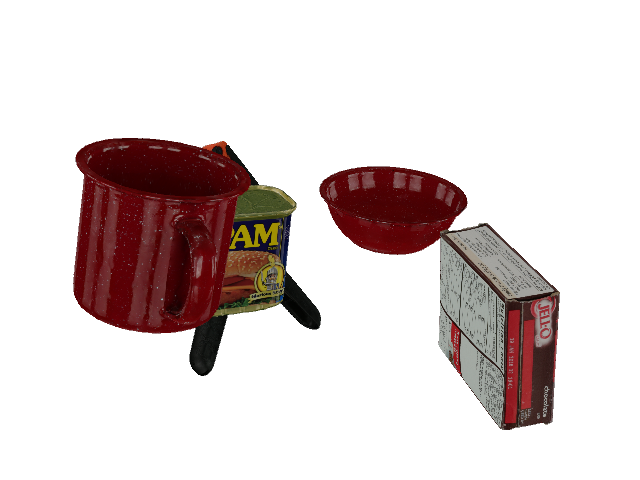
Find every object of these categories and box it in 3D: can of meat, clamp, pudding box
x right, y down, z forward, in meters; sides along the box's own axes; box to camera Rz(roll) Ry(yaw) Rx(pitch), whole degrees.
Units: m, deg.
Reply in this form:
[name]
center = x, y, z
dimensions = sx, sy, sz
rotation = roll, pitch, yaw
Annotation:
[can of meat]
center = -0.073, 0.008, 0.808
dimensions = 0.101, 0.084, 0.057
rotation = -5, 25, -26
[clamp]
center = -0.071, 0.011, 1.014
dimensions = 0.036, 0.210, 0.164
rotation = -8, 0, 43
[pudding box]
center = 0.110, 0.051, 0.671
dimensions = 0.039, 0.090, 0.113
rotation = -8, 24, -14

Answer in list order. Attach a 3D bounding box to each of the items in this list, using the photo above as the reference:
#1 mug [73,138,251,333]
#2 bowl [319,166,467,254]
[mug]
center = -0.084, 0.002, 0.570
dimensions = 0.093, 0.081, 0.117
rotation = -3, 25, -32
[bowl]
center = 0.077, -0.028, 1.172
dimensions = 0.162, 0.055, 0.162
rotation = 4, 25, -2
